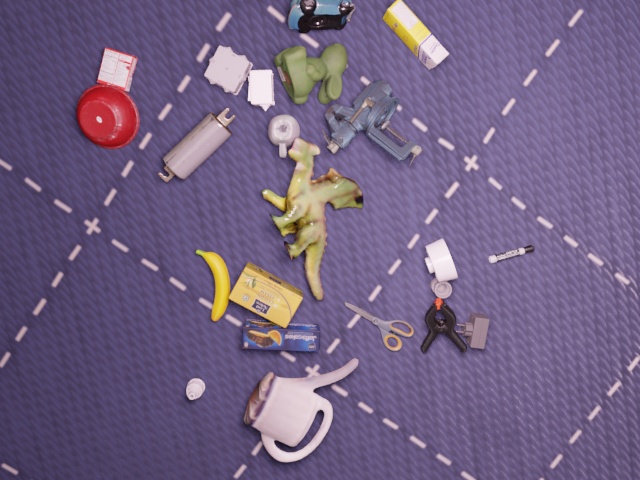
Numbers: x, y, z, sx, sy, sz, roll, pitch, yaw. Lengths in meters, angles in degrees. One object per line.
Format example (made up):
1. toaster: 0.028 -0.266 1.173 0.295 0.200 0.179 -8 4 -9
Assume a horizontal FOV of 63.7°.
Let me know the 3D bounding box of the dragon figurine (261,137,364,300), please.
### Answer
1. dragon figurine: 0.004 -0.066 1.303 0.243 0.405 0.123 -29 20 -4

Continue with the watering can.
1. watering can: -0.061 0.420 1.355 0.224 0.346 0.105 28 7 -5
